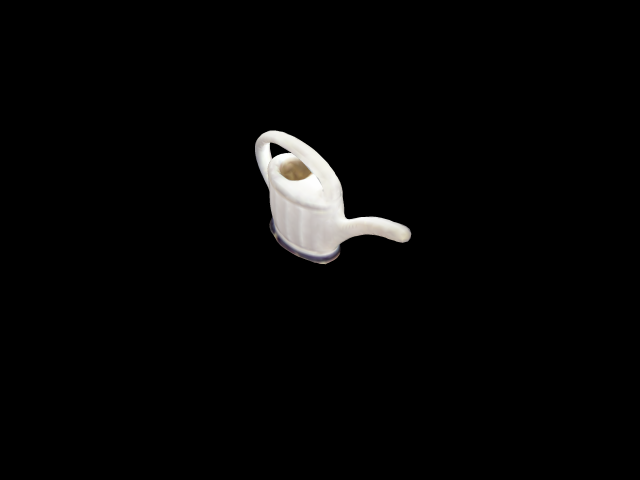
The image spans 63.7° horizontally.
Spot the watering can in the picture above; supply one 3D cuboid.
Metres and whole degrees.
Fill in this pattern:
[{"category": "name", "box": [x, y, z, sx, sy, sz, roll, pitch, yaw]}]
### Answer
[{"category": "watering can", "box": [0.003, -0.043, 0.850, 0.105, 0.219, 0.352, -32, 55, -25]}]
